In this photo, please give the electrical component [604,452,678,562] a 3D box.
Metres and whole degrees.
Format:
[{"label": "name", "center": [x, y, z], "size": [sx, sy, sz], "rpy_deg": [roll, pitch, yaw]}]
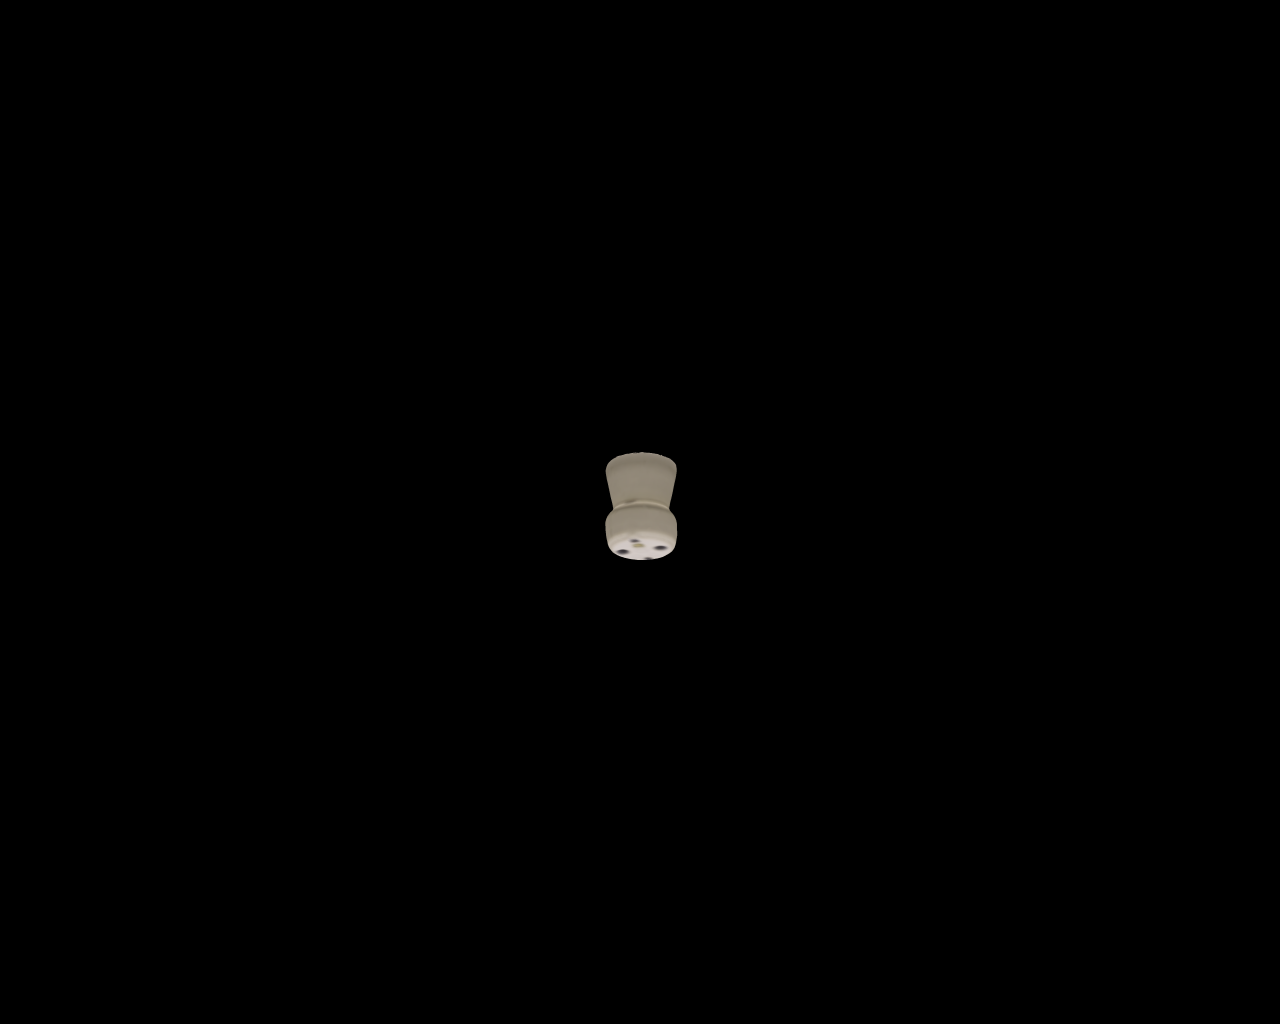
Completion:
[{"label": "electrical component", "center": [0.001, -0.003, 0.650], "size": [0.045, 0.055, 0.044], "rpy_deg": [0, -23, 0]}]
